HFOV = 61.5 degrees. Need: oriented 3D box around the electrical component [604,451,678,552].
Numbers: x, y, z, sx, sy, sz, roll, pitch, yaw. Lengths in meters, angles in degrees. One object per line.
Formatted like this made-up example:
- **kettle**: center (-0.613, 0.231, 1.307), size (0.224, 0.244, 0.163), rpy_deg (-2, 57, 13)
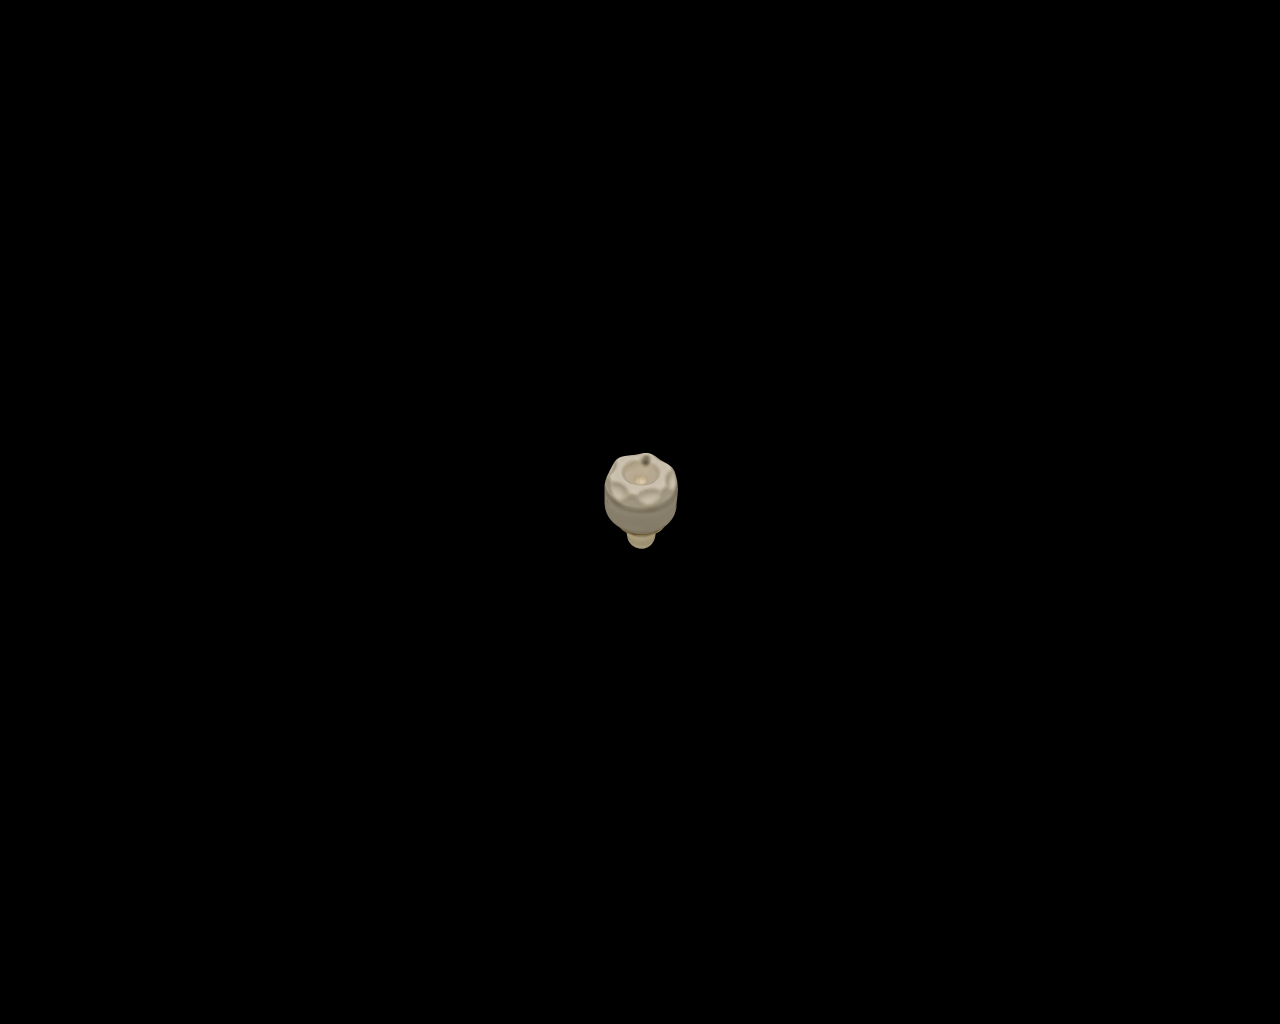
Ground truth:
- **electrical component**: center (0.001, -0.003, 0.650), size (0.043, 0.062, 0.043), rpy_deg (0, 45, 0)
